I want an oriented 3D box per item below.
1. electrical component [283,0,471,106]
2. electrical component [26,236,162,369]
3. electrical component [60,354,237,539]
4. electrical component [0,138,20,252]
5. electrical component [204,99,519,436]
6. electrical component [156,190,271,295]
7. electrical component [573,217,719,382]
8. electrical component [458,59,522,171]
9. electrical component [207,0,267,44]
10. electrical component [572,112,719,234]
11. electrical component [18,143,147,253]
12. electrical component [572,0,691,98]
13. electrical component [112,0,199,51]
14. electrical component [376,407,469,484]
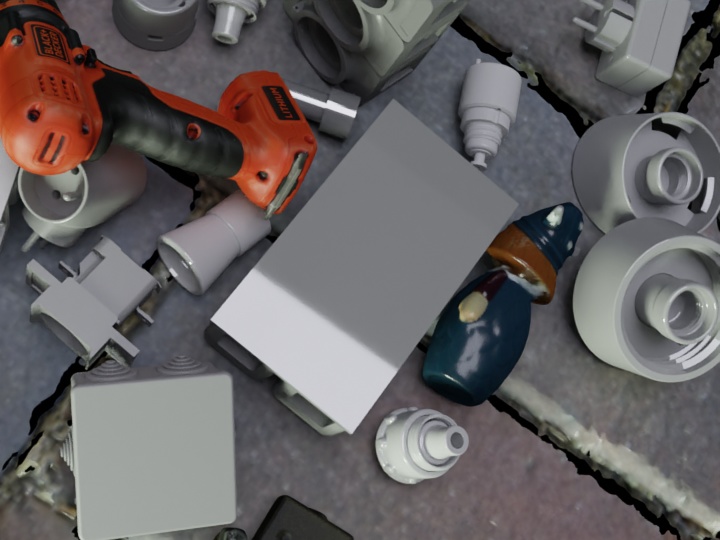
[{"bbox_3d":[0.010,-0.177,0.680,0.062,0.150,0.089,-36,89,-22],"label":"electrical component"},{"bbox_3d":[-0.157,0.018,0.641,0.081,0.042,0.063,41,66,-4],"label":"electrical component"},{"bbox_3d":[-0.119,0.100,0.615,0.100,0.048,0.099,-3,98,-18],"label":"electrical component"},{"bbox_3d":[-0.291,-0.066,0.612,0.186,0.060,0.105,17,72,-12],"label":"electrical component"},{"bbox_3d":[0.000,0.000,0.681,0.105,0.060,0.186,40,69,-4],"label":"electrical component"},{"bbox_3d":[-0.088,-0.020,0.672,0.065,0.044,0.044,-39,90,-26],"label":"electrical component"},{"bbox_3d":[0.204,0.022,0.715,0.108,0.060,0.108,-3,102,-15],"label":"electrical component"},{"bbox_3d":[0.088,-0.106,0.744,0.040,0.040,0.078,15,73,-12],"label":"electrical component"},{"bbox_3d":[-0.083,-0.182,0.712,0.048,0.048,0.062,14,81,-13],"label":"electrical component"},{"bbox_3d":[0.209,-0.066,0.770,0.099,0.064,0.099,0,89,-23],"label":"electrical component"},{"bbox_3d":[-0.173,-0.041,0.638,0.044,0.077,0.079,43,106,4],"label":"electrical component"},{"bbox_3d":[0.191,-0.176,0.788,0.077,0.047,0.065,22,75,-13],"label":"electrical component"},{"bbox_3d":[-0.130,-0.177,0.694,0.055,0.047,0.055,4,76,-15],"label":"electrical component"},{"bbox_3d":[0.043,0.107,0.664,0.048,0.062,0.048,7,75,-29],"label":"electrical component"}]
